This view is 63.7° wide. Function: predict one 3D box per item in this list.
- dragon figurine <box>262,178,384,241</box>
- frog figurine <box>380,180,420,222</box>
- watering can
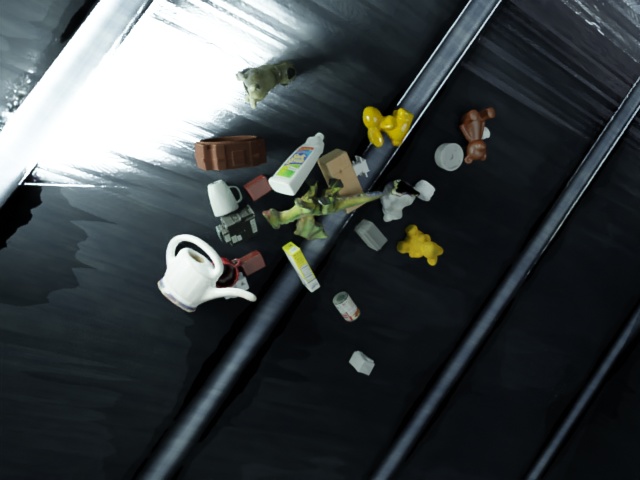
[{"bbox_3d":[0.006,-0.091,1.813,0.410,0.125,0.237,3,139,-12],"label":"dragon figurine"},{"bbox_3d":[0.293,-0.149,1.978,0.138,0.125,0.156,-14,146,-29],"label":"frog figurine"},{"bbox_3d":[-0.380,0.140,1.653,0.350,0.104,0.222,41,105,14],"label":"watering can"}]
